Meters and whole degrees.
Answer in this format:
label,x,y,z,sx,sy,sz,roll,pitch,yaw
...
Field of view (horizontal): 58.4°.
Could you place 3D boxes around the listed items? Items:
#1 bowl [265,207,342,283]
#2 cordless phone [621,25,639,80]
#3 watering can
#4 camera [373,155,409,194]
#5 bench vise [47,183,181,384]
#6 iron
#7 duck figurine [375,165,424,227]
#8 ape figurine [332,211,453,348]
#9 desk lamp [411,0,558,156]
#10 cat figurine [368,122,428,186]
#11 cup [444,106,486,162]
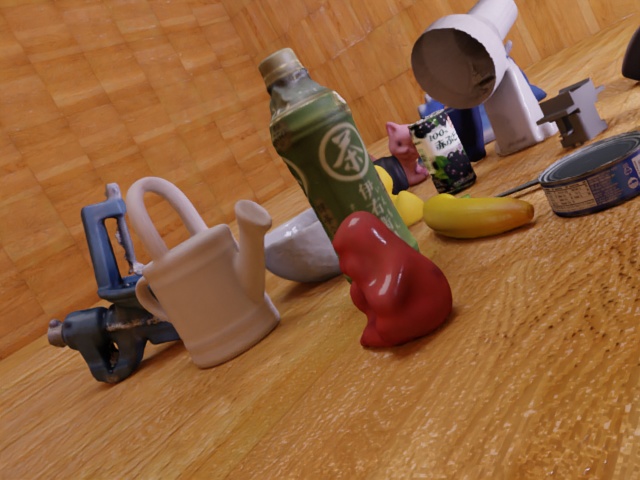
label,x,y,z,sx,sy,sz,roll,pitch,yaw
bowl,0.006,0.002,0.672,0.167,0.075,0.167,-28,9,5
cordless phone,0.463,-0.329,0.789,0.148,0.185,0.094,-32,9,-20
watering can,-0.122,0.019,0.583,0.173,0.194,0.101,-28,9,2
camera,0.064,-0.087,0.920,0.136,0.101,0.143,-25,9,20
bench vise,-0.255,0.055,0.707,0.208,0.220,0.121,-31,9,-16
iron,0.268,-0.242,1.047,0.258,0.141,0.119,-25,9,20
duck figurine,0.081,-0.055,0.730,0.078,0.086,0.104,-32,9,-22
ape figurine,0.040,0.024,0.382,0.076,0.092,0.078,-26,9,14
desk lamp,0.245,-0.228,0.795,0.204,0.213,0.117,-35,11,-34
cat figurine,0.138,-0.151,1.007,0.127,0.118,0.067,-23,11,34
cup,0.209,-0.155,0.883,0.118,0.095,0.091,-35,11,-38
